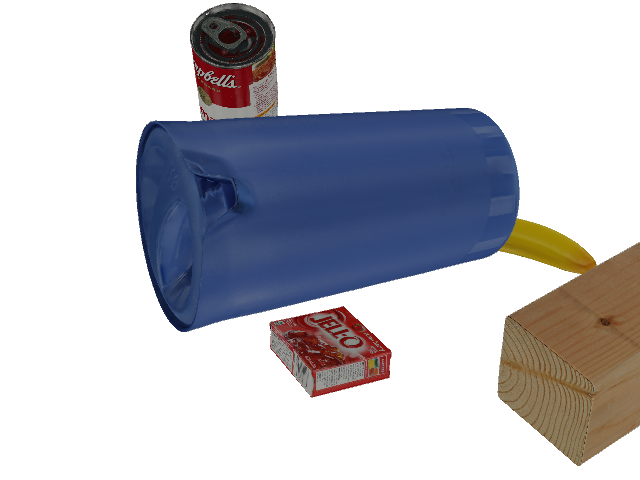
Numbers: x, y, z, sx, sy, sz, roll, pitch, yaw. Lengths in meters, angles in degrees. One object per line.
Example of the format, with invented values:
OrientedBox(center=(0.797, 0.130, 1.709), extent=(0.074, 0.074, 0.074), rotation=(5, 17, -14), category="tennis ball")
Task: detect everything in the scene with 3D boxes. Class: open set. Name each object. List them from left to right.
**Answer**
OrientedBox(center=(-0.070, -0.136, 0.882), extent=(0.068, 0.068, 0.102), rotation=(0, -32, -1), category="soup can")
OrientedBox(center=(0.002, -0.023, 0.722), extent=(0.242, 0.145, 0.149), rotation=(-9, 35, -24), category="pitcher")
OrientedBox(center=(0.007, 0.091, 0.897), extent=(0.073, 0.030, 0.089), rotation=(-10, 27, -23), category="gelatin box")
OrientedBox(center=(0.188, 0.001, 1.103), extent=(0.198, 0.037, 0.069), rotation=(9, 36, 19), category="banana")
OrientedBox(center=(0.245, 0.069, 0.817), extent=(0.205, 0.090, 0.091), rotation=(-25, 44, -25), category="wood block")
